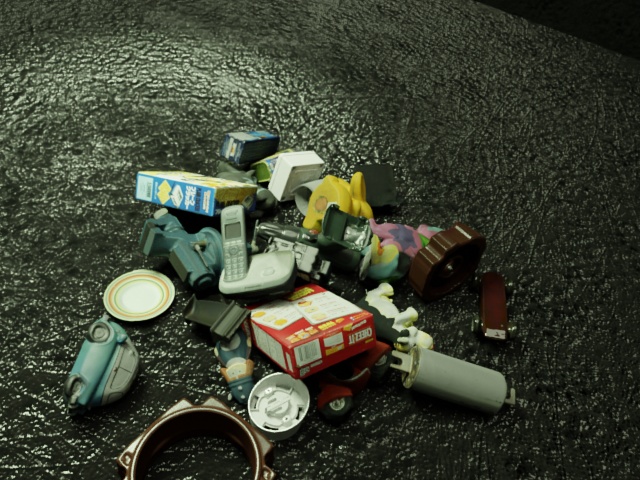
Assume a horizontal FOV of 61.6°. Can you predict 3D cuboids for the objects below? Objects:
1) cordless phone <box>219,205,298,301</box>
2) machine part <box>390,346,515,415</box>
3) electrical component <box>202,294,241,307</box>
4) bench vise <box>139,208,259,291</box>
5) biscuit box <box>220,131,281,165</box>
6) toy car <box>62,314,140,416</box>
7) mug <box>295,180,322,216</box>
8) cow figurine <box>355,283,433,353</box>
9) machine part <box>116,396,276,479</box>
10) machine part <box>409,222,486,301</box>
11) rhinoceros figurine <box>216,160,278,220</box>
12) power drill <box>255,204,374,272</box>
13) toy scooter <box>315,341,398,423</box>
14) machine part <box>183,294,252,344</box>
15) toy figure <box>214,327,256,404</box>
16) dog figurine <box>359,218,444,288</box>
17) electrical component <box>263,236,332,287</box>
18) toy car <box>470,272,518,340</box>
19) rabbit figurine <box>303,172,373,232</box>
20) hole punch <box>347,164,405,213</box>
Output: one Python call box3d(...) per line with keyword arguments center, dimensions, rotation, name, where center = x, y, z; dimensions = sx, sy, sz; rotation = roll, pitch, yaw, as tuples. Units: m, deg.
box3d(center=(-0.119, 0.017, 1.015), dimensions=(0.147, 0.088, 0.184), rotation=(-11, 78, 15), name="cordless phone")
box3d(center=(0.236, 0.248, 0.949), dimensions=(0.243, 0.079, 0.079), rotation=(20, 42, -8), name="machine part")
box3d(center=(-0.204, 0.135, 1.055), dimensions=(0.094, 0.021, 0.063), rotation=(-14, 47, -23), name="electrical component")
box3d(center=(-0.241, 0.014, 1.116), dimensions=(0.240, 0.128, 0.224), rotation=(-5, 31, -44), name="bench vise")
box3d(center=(-0.175, -0.240, 1.379), dimensions=(0.059, 0.062, 0.202), rotation=(26, 21, 15), name="biscuit box")
box3d(center=(-0.354, 0.213, 0.891), dimensions=(0.103, 0.109, 0.162), rotation=(19, 50, -15), name="toy car")
box3d(center=(0.012, -0.101, 1.305), dimensions=(0.107, 0.080, 0.110), rotation=(-28, 64, -38), name="mug")
box3d(center=(0.140, 0.168, 1.046), dimensions=(0.098, 0.068, 0.168), rotation=(-24, 49, -23), name="cow figurine")
box3d(center=(-0.179, 0.347, 0.787), dimensions=(0.201, 0.087, 0.201), rotation=(31, 46, 22), name="machine part")
box3d(center=(0.265, 0.047, 1.127), dimensions=(0.179, 0.179, 0.056), rotation=(-20, 47, -28), name="machine part")
box3d(center=(-0.186, -0.129, 1.301), dimensions=(0.190, 0.073, 0.112), rotation=(36, 50, 26), name="rhinoceros figurine")
box3d(center=(-0.002, -0.003, 1.102), dimensions=(0.232, 0.207, 0.086), rotation=(22, 63, -17), name="power drill")
box3d(center=(0.042, 0.227, 0.964), dimensions=(0.135, 0.075, 0.184), rotation=(36, 54, 28), name="toy scooter")
box3d(center=(-0.194, 0.141, 0.976), dimensions=(0.139, 0.039, 0.084), rotation=(12, 56, 36), name="machine part")
box3d(center=(-0.151, 0.216, 0.955), dimensions=(0.064, 0.057, 0.155), rotation=(-37, 46, 15), name="toy figure")
box3d(center=(0.200, 0.031, 1.178), dimensions=(0.219, 0.108, 0.192), rotation=(7, 42, -7), name="dog figurine")
box3d(center=(-0.043, 0.051, 1.099), dimensions=(0.134, 0.114, 0.058), rotation=(18, 71, 9), name="electrical component")
box3d(center=(0.362, 0.140, 1.126), dimensions=(0.089, 0.053, 0.202), rotation=(10, 38, 7), name="toy car")
box3d(center=(0.057, -0.071, 1.237), dimensions=(0.173, 0.122, 0.162), rotation=(20, 65, -42), name="rabbit figurine")
box3d(center=(0.127, -0.121, 1.353), dimensions=(0.142, 0.092, 0.116), rotation=(-2, 73, -16), name="hole punch")
